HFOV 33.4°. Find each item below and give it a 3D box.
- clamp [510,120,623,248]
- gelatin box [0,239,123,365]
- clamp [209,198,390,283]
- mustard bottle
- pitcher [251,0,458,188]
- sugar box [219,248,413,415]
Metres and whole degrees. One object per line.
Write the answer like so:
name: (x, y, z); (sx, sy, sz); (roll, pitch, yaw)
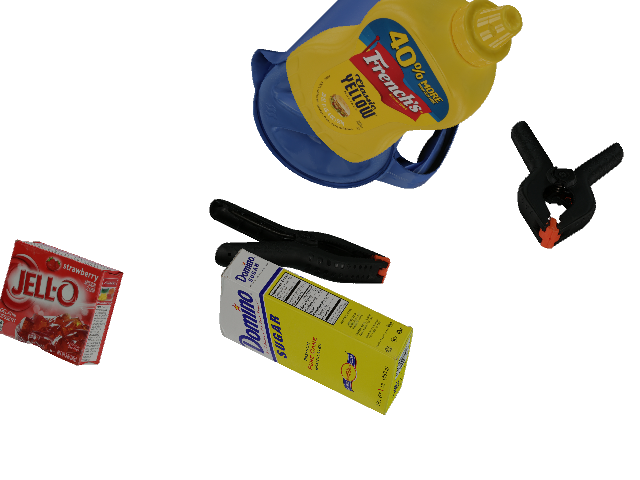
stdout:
clamp: (0.239, -0.063, 1.111); (0.120, 0.039, 0.171); (17, 45, 18)
gelatin box: (-0.199, 0.046, 0.802); (0.089, 0.073, 0.030); (18, 4, 25)
clamp: (-0.025, 0.013, 1.164); (0.210, 0.036, 0.164); (16, 18, -6)
mustard bottle: (0.061, -0.117, 0.716); (0.058, 0.096, 0.192); (-40, 14, -35)
pitcher: (0.055, -0.161, 0.986); (0.145, 0.149, 0.242); (4, 40, 29)
sugar box: (-0.007, 0.083, 0.964); (0.176, 0.093, 0.048); (22, 50, 14)
